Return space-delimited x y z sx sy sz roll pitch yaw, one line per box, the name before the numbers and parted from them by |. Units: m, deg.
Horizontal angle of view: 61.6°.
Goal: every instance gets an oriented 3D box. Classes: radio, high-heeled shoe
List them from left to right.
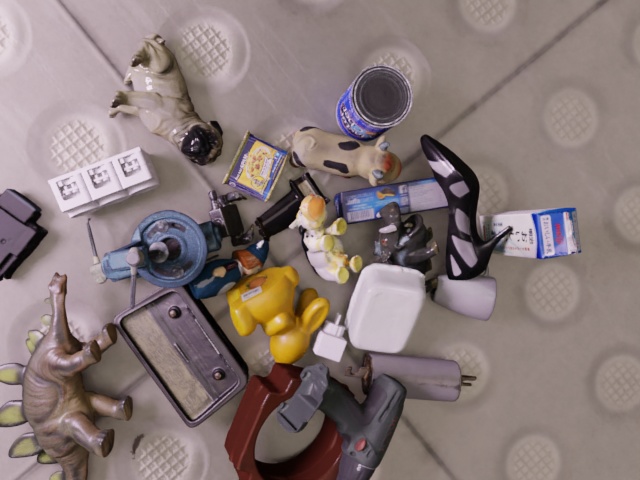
radio | -0.230 0.187 0.922 0.131 0.073 0.229 -35 96 -6
high-heeled shoe | 0.218 -0.051 0.935 0.145 0.086 0.249 -41 85 28

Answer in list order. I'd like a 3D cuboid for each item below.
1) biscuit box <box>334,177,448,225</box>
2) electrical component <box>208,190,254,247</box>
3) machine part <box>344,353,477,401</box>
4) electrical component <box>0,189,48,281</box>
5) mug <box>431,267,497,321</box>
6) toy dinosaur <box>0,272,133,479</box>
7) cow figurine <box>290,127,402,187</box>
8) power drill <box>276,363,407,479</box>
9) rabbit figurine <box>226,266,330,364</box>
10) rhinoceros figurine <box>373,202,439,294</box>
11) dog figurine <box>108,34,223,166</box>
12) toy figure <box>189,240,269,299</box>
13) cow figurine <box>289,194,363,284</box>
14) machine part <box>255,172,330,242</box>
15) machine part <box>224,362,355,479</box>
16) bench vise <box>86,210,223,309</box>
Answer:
biscuit box | 0.130 -0.071 0.972 0.203 0.063 0.059 -10 94 -7
electrical component | -0.152 -0.039 0.933 0.045 0.078 0.102 -15 88 18
machine part | 0.165 0.250 0.978 0.243 0.079 0.079 5 91 -8
electrical component | -0.527 -0.016 0.885 0.115 0.058 0.134 37 87 -9
mug | 0.263 0.087 0.986 0.107 0.081 0.109 9 96 2
toy dinosaur | -0.416 0.283 0.874 0.199 0.105 0.470 -1 99 10
cow figurine | 0.047 -0.145 0.926 0.195 0.127 0.085 14 93 -6
power drill | 0.033 0.305 0.862 0.207 0.086 0.232 36 82 -24
rabbit figurine | -0.067 0.135 0.940 0.162 0.122 0.173 -27 109 -16
rhinoceros figurine | 0.150 0.016 0.945 0.112 0.073 0.190 -11 126 9
dog figurine | -0.238 -0.235 0.910 0.190 0.121 0.172 23 91 -22
toy figure | -0.149 0.048 0.916 0.154 0.064 0.057 -27 113 -24
cow figurine | -0.001 -0.005 0.930 0.068 0.098 0.167 -41 117 -32
machine part | -0.055 -0.055 0.960 0.139 0.039 0.084 -39 104 -7
machine part | -0.046 0.323 0.918 0.201 0.087 0.201 23 89 -30
bench vise | -0.270 0.022 0.824 0.224 0.240 0.128 -5 94 0
